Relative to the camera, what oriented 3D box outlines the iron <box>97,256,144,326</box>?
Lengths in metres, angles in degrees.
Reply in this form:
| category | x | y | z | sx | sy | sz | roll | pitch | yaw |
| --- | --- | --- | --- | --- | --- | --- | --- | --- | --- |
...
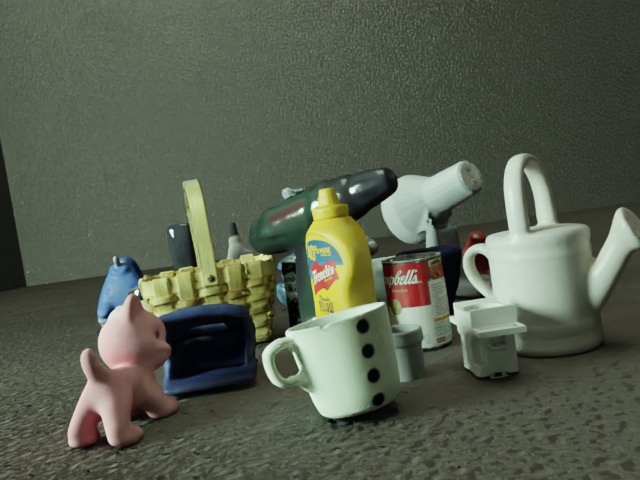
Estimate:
| category | x | y | z | sx | sy | sz | roll | pitch | yaw |
| --- | --- | --- | --- | --- | --- | --- | --- | --- | --- |
| iron | -0.404 | 0.099 | 1.225 | 0.119 | 0.141 | 0.258 | -9 | 3 | -9 |

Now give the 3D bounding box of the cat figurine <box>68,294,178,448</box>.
| category | x | y | z | sx | sy | sz | roll | pitch | yaw |
| --- | --- | --- | --- | --- | --- | --- | --- | --- | --- |
| cat figurine | -0.179 | 0.110 | 0.523 | 0.067 | 0.118 | 0.128 | -8 | 3 | 10 |

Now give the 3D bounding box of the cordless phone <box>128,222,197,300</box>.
| category | x | y | z | sx | sy | sz | roll | pitch | yaw |
| --- | --- | --- | --- | --- | --- | --- | --- | --- | --- |
| cordless phone | -0.273 | 0.066 | 1.032 | 0.147 | 0.185 | 0.094 | -8 | 3 | 1 |

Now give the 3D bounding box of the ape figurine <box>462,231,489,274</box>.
| category | x | y | z | sx | sy | sz | roll | pitch | yaw |
| --- | --- | --- | --- | --- | --- | --- | --- | --- | --- |
| ape figurine | 0.281 | 0.030 | 1.022 | 0.077 | 0.092 | 0.076 | -8 | 3 | 4 |

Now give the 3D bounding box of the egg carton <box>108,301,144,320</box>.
| category | x | y | z | sx | sy | sz | roll | pitch | yaw |
| --- | --- | --- | --- | --- | --- | --- | --- | --- | --- |
| egg carton | -0.254 | 0.128 | 0.905 | 0.107 | 0.069 | 0.151 | -6 | 4 | 39 |

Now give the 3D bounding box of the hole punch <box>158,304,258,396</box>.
| category | x | y | z | sx | sy | sz | roll | pitch | yaw |
| --- | --- | --- | --- | --- | --- | --- | --- | --- | --- |
| hole punch | -0.124 | 0.111 | 0.623 | 0.108 | 0.091 | 0.101 | -9 | 3 | -5 |

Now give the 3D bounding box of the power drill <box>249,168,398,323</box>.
| category | x | y | z | sx | sy | sz | roll | pitch | yaw |
| --- | --- | --- | --- | --- | --- | --- | --- | --- | --- |
| power drill | 0.012 | 0.025 | 0.741 | 0.228 | 0.208 | 0.076 | -7 | 4 | 34 |

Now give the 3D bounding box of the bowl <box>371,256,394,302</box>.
| category | x | y | z | sx | sy | sz | roll | pitch | yaw |
| --- | --- | --- | --- | --- | --- | --- | --- | --- | --- |
| bowl | 0.103 | 0.071 | 0.925 | 0.167 | 0.075 | 0.167 | -9 | 3 | 1 |

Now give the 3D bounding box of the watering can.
| category | x | y | z | sx | sy | sz | roll | pitch | yaw |
| --- | --- | --- | --- | --- | --- | --- | --- | --- | --- |
| watering can | 0.225 | 0.009 | 0.570 | 0.172 | 0.194 | 0.101 | -7 | 3 | 21 |

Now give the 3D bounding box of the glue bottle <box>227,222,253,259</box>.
| category | x | y | z | sx | sy | sz | roll | pitch | yaw |
| --- | --- | --- | --- | --- | --- | --- | --- | --- | --- |
| glue bottle | -0.158 | 0.050 | 1.129 | 0.078 | 0.173 | 0.037 | -9 | 3 | -17 |

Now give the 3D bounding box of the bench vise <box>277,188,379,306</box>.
| category | x | y | z | sx | sy | sz | roll | pitch | yaw |
| --- | --- | --- | --- | --- | --- | --- | --- | --- | --- |
| bench vise | 0.002 | 0.005 | 1.083 | 0.208 | 0.220 | 0.121 | -11 | 4 | -41 |

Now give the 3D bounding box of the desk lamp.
| category | x | y | z | sx | sy | sz | roll | pitch | yaw |
| --- | --- | --- | --- | --- | --- | --- | --- | --- | --- |
| desk lamp | 0.210 | -0.018 | 0.962 | 0.118 | 0.213 | 0.202 | -11 | 4 | -35 |

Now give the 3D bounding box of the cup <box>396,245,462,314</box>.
| category | x | y | z | sx | sy | sz | roll | pitch | yaw |
| --- | --- | --- | --- | --- | --- | --- | --- | --- | --- |
| cup | 0.147 | 0.061 | 0.776 | 0.091 | 0.095 | 0.118 | -7 | 3 | 29 |
